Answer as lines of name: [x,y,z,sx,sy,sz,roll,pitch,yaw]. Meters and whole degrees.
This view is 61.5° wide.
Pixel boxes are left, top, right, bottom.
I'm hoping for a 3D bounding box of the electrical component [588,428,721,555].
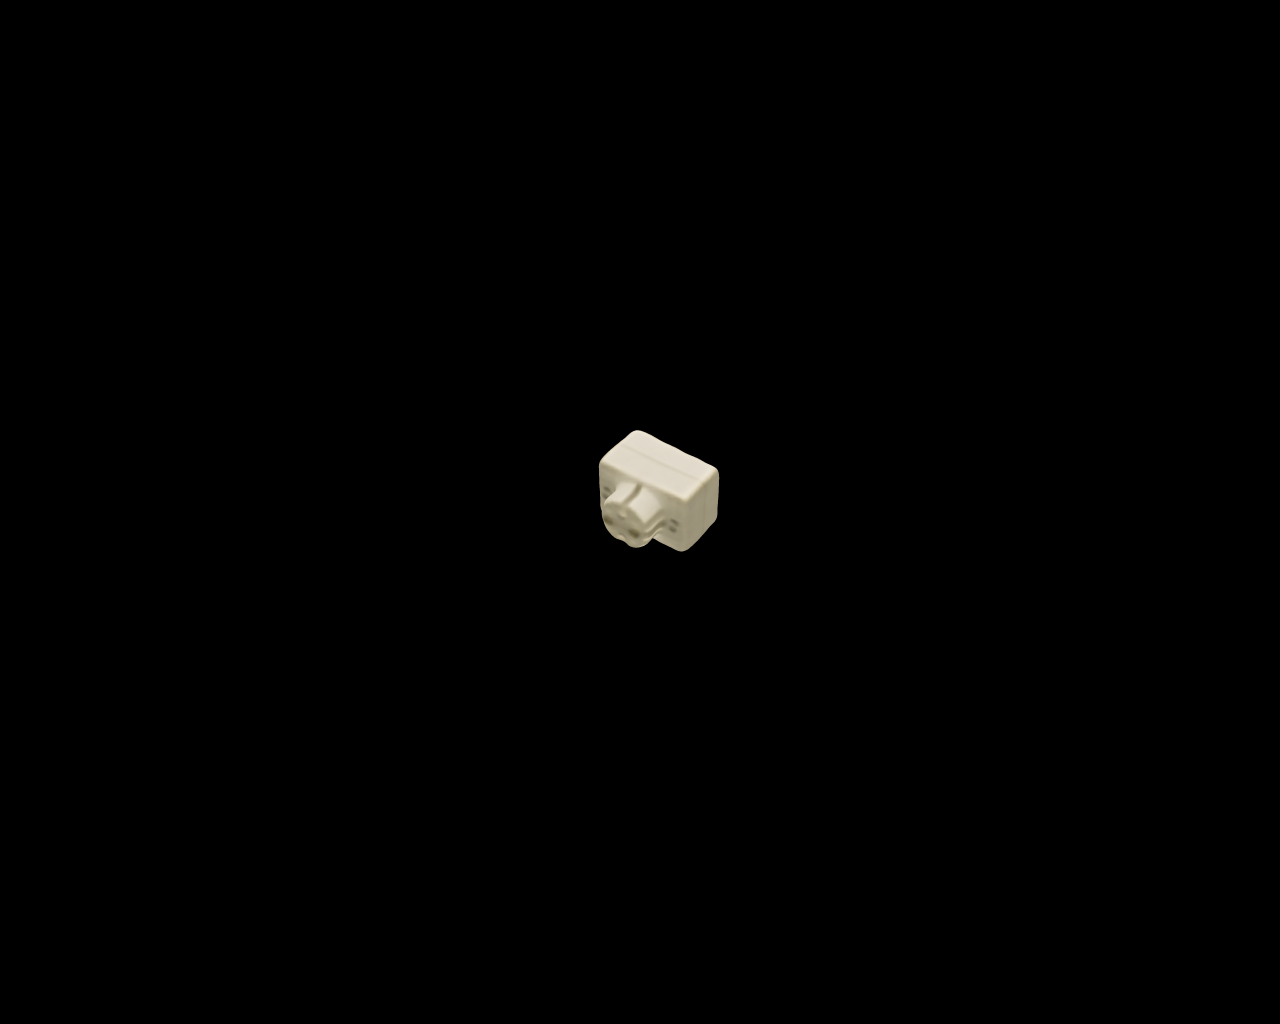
electrical component: [0.001,-0.003,0.650,0.066,0.047,0.077,27,50,25]
